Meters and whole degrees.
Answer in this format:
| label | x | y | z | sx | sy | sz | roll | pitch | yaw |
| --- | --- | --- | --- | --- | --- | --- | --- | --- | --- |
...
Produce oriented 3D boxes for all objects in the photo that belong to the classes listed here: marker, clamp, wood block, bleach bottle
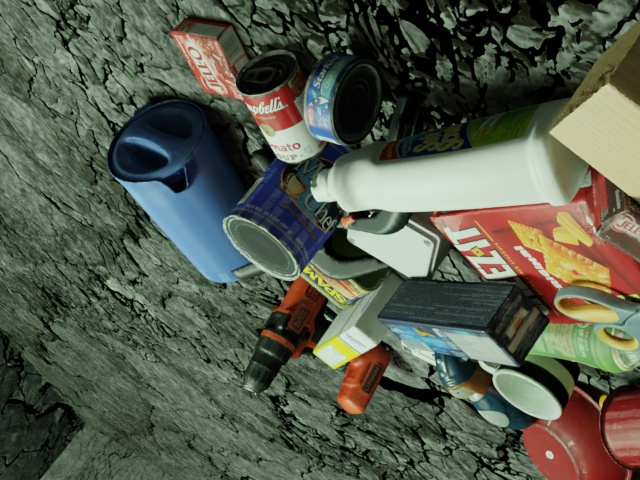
| label | x | y | z | sx | sy | sz | roll | pitch | yaw |
| --- | --- | --- | --- | --- | --- | --- | --- | --- | --- |
| marker | -0.007 | 0.098 | 1.550 | 0.121 | 0.020 | 0.020 | 40 | 157 | -5 |
| clamp | 0.079 | -0.048 | 1.038 | 0.120 | 0.039 | 0.172 | 63 | 144 | 23 |
| wood block | 0.283 | -0.061 | 0.761 | 0.206 | 0.090 | 0.091 | 38 | 157 | -1 |
| bleach bottle | 0.099 | -0.060 | 0.920 | 0.251 | 0.102 | 0.068 | -8 | 116 | 34 |
| clamp | -0.008 | 0.002 | 1.270 | 0.210 | 0.036 | 0.165 | 23 | 110 | 15 |

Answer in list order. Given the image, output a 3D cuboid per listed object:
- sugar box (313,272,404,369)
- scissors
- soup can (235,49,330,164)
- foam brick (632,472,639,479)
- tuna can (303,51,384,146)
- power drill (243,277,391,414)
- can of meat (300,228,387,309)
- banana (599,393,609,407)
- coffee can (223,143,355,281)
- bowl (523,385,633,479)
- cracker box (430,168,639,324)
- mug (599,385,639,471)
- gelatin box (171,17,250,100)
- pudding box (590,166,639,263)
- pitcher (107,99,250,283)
| label | x | y | z | sx | sy | sz | roll | pitch | yaw |
| --- | --- | --- | --- | --- | --- | --- | --- | --- | --- |
| sugar box | 0.055 | 0.108 | 1.389 | 0.048 | 0.093 | 0.176 | 39 | 157 | -6 |
| scissors | 0.290 | 0.074 | 0.908 | 0.202 | 0.016 | 0.096 | 9 | 150 | 50 |
| soup can | -0.036 | -0.137 | 1.102 | 0.069 | 0.068 | 0.102 | 18 | 150 | 39 |
| foam brick | 0.403 | 0.295 | 1.290 | 0.078 | 0.053 | 0.051 | 38 | 156 | -4 |
| tuna can | 0.023 | -0.132 | 1.003 | 0.034 | 0.086 | 0.086 | 19 | 151 | 34 |
| power drill | -0.002 | 0.166 | 1.488 | 0.187 | 0.184 | 0.057 | 38 | 162 | -25 |
| can of meat | 0.026 | 0.032 | 1.339 | 0.102 | 0.057 | 0.084 | 40 | 154 | -6 |
| banana | 0.379 | 0.234 | 1.209 | 0.197 | 0.037 | 0.069 | 47 | -172 | -9 |
| coffee can | -0.024 | -0.041 | 1.168 | 0.103 | 0.140 | 0.103 | 31 | 156 | 15 |
| bowl | 0.296 | 0.248 | 1.286 | 0.162 | 0.055 | 0.162 | 45 | 152 | 32 |
| cracker box | 0.227 | 0.005 | 0.983 | 0.164 | 0.072 | 0.214 | 46 | 156 | -20 |
| mug | 0.367 | 0.203 | 1.132 | 0.117 | 0.093 | 0.082 | 38 | 153 | -16 |
| gelatin box | -0.111 | -0.194 | 1.149 | 0.073 | 0.030 | 0.089 | 18 | 150 | 38 |
| pudding box | 0.264 | -0.017 | 0.832 | 0.113 | 0.090 | 0.039 | 31 | 131 | -18 |
| pitcher | -0.160 | -0.060 | 1.366 | 0.145 | 0.149 | 0.242 | 4 | 146 | 28 |
